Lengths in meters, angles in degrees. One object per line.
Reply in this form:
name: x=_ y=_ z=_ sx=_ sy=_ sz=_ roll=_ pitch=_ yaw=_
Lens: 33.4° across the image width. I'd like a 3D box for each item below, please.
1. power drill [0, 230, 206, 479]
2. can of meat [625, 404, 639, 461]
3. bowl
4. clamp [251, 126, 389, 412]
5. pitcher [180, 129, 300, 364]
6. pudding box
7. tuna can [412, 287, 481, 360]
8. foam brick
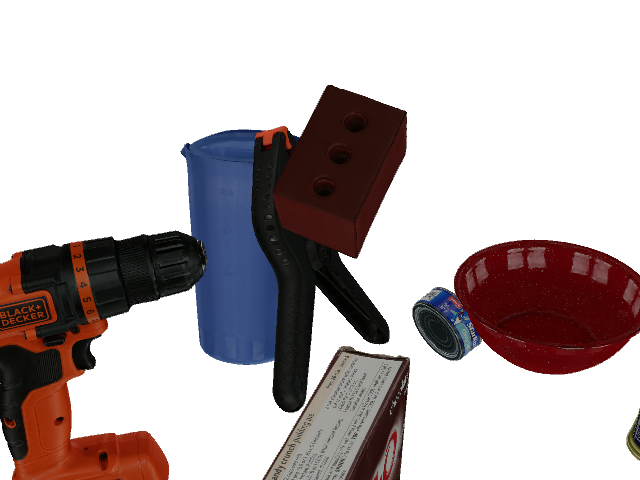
power drill: x=-0.154 y=0.088 z=0.707 sx=0.184 sy=0.188 sz=0.057 roll=-11 pitch=26 yaw=-6
can of meat: x=0.243 y=0.088 z=0.686 sx=0.057 sy=0.084 sz=0.101 roll=20 pitch=38 yaw=24
bowl: x=0.189 y=0.062 z=0.884 sx=0.162 sy=0.055 sz=0.162 roll=0 pitch=31 yaw=0
clamp: x=-0.006 y=0.014 z=0.843 sx=0.036 sy=0.210 sz=0.164 roll=-11 pitch=2 yaw=31
pitcher: x=-0.070 y=0.009 z=1.154 sx=0.144 sy=0.243 sz=0.149 roll=-5 pitch=21 yaw=-16
pudding box: x=0.007 y=0.113 z=0.467 sx=0.039 sy=0.090 sz=0.113 roll=10 pitch=29 yaw=13
tuna can: x=0.149 y=0.100 z=1.265 sx=0.033 sy=0.086 sz=0.086 roll=-35 pitch=15 yaw=-23
foam brick: x=0.013 y=-0.040 z=0.625 sx=0.053 sy=0.078 sz=0.051 roll=21 pitch=-19 yaw=12
